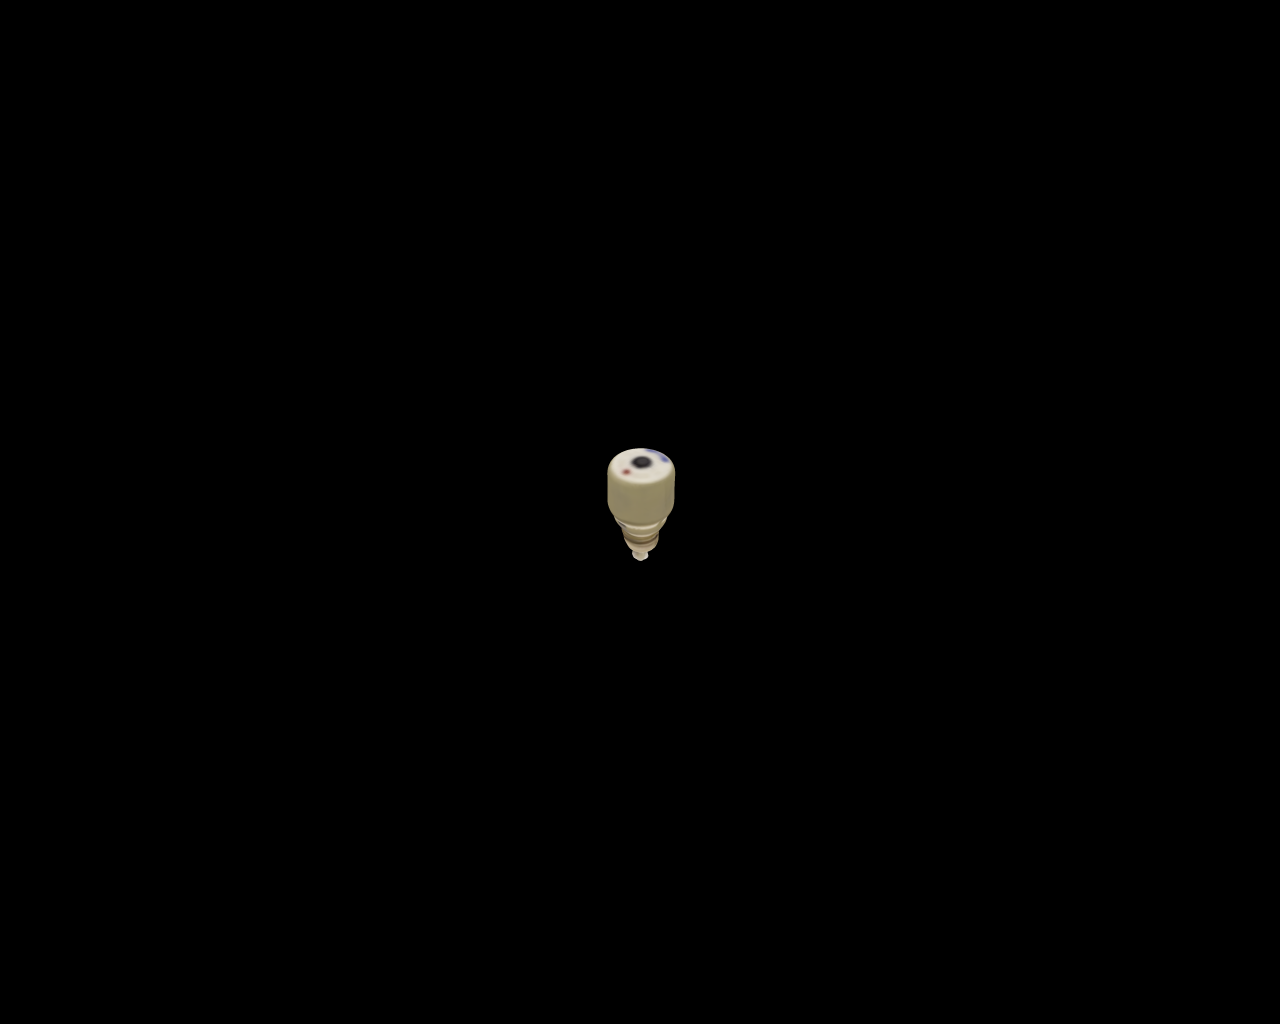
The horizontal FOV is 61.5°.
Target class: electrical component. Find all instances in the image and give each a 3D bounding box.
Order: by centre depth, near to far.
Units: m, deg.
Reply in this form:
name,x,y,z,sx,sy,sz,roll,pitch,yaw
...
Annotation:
name,x,y,z,sx,sy,sz,roll,pitch,yaw
electrical component,0.001,-0.003,0.650,0.040,0.078,0.040,0,38,0
